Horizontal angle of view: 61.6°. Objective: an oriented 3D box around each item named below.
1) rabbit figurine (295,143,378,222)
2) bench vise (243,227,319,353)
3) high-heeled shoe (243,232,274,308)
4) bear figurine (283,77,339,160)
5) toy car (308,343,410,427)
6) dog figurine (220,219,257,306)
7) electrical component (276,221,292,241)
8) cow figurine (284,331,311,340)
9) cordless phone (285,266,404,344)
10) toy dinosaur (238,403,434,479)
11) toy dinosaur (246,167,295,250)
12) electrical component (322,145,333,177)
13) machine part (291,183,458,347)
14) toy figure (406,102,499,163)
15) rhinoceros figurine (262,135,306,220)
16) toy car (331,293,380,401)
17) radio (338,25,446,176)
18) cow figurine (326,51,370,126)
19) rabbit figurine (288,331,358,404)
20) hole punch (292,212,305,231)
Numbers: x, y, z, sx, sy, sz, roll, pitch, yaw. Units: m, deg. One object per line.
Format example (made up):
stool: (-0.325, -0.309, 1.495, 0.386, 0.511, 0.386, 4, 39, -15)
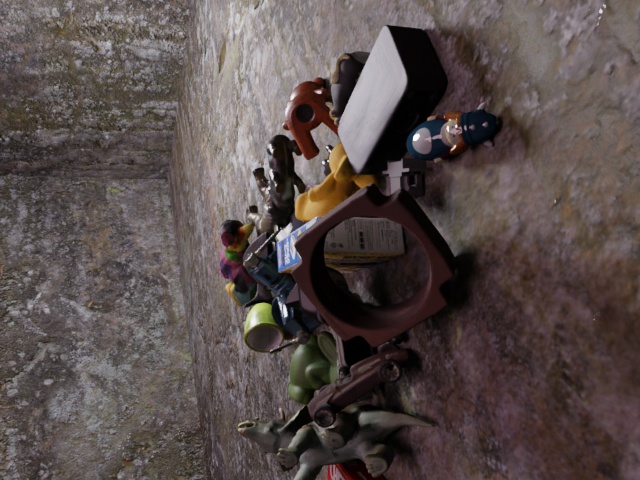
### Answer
rabbit figurine: (0.037, -0.109, 1.012, 0.162, 0.122, 0.173, 164, 122, -73)
bench vise: (-0.061, 0.119, 1.086, 0.223, 0.129, 0.241, 54, -171, -25)
high-heeled shoe: (-0.114, 0.069, 1.293, 0.086, 0.145, 0.248, 37, 127, 23)
bear figurine: (-0.015, -0.268, 1.146, 0.132, 0.120, 0.196, 51, -166, -14)
toy car: (0.063, 0.237, 0.902, 0.053, 0.202, 0.089, 51, -166, -1)
dog figurine: (-0.208, 0.051, 1.418, 0.192, 0.108, 0.219, 60, 158, 30)
electrical component: (-0.059, 0.007, 1.231, 0.119, 0.074, 0.048, -55, 34, 12)
cow figurine: (-0.051, 0.136, 1.271, 0.194, 0.085, 0.127, 107, 150, -46)
cordless phone: (0.047, 0.123, 0.909, 0.184, 0.146, 0.088, 34, 96, 29)
toy dinosaur: (0.038, 0.355, 0.980, 0.131, 0.405, 0.192, 66, -157, -8)
toy dinosaur: (-0.116, -0.024, 1.387, 0.470, 0.105, 0.199, 97, 154, -46)
electrical component: (0.030, -0.158, 1.133, 0.094, 0.021, 0.063, -119, 36, -48)
machine part: (0.078, 0.036, 0.781, 0.201, 0.201, 0.087, -36, 8, 22)
toy figure: (0.180, -0.144, 0.745, 0.064, 0.058, 0.154, 52, 160, -14)
rhinoceros figurine: (-0.088, -0.134, 1.180, 0.112, 0.073, 0.190, 32, 129, 52)
toy car: (0.063, 0.197, 1.008, 0.056, 0.073, 0.202, 124, 139, -65)
radio: (0.110, -0.217, 0.881, 0.229, 0.073, 0.131, 117, 143, -51)
cow figurine: (0.053, -0.262, 0.977, 0.068, 0.098, 0.167, 64, 147, 32)
rabbit figurine: (0.033, 0.260, 1.083, 0.170, 0.121, 0.159, 9, 93, 48)
hole punch: (-0.002, -0.003, 1.141, 0.116, 0.092, 0.142, 21, 107, 61)
